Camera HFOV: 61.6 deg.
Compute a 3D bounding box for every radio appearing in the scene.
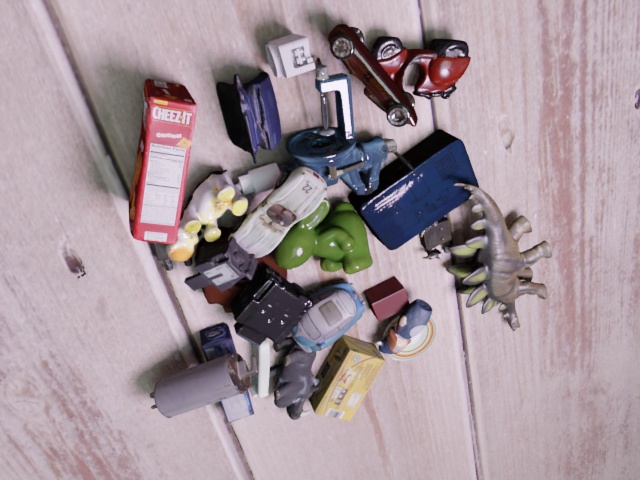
[{"bbox_3d":[0.184,-0.092,1.033,0.229,0.073,0.131,-35,120,1],"label":"radio"}]

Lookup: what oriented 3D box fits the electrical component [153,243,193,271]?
[{"bbox_3d":[-0.263,0.009,0.959,0.063,0.021,0.093,-14,116,-12],"label":"electrical component"}]

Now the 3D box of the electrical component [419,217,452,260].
[{"bbox_3d":[0.236,-0.006,1.103,0.078,0.045,0.102,-14,117,-10],"label":"electrical component"}]

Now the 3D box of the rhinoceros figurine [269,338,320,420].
[{"bbox_3d":[-0.053,0.291,1.133,0.112,0.073,0.190,-3,113,-29],"label":"rhinoceros figurine"}]

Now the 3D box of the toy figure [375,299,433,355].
[{"bbox_3d":[0.175,0.190,1.129,0.064,0.058,0.154,24,117,-17],"label":"toy figure"}]

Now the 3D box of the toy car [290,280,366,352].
[{"bbox_3d":[0.014,0.149,1.051,0.162,0.103,0.109,-31,86,-5],"label":"toy car"}]

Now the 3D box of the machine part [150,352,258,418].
[{"bbox_3d":[-0.219,0.270,0.996,0.243,0.079,0.079,-22,121,17],"label":"machine part"}]

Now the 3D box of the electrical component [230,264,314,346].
[{"bbox_3d":[-0.095,0.129,0.990,0.114,0.058,0.134,35,100,-29],"label":"electrical component"}]

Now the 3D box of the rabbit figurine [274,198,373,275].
[{"bbox_3d":[-0.002,-0.003,0.969,0.170,0.121,0.159,-11,107,-31],"label":"rabbit figurine"}]

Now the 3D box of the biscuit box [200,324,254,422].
[{"bbox_3d":[-0.186,0.267,1.078,0.059,0.063,0.202,-16,117,-10],"label":"biscuit box"}]

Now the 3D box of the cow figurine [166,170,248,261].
[{"bbox_3d":[-0.206,-0.044,0.913,0.167,0.098,0.068,-43,138,9],"label":"cow figurine"}]

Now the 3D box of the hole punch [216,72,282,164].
[{"bbox_3d":[-0.101,-0.206,0.866,0.092,0.116,0.142,-18,118,-19],"label":"hole punch"}]

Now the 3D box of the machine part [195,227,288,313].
[{"bbox_3d":[-0.144,0.053,1.000,0.179,0.056,0.179,-8,116,-16],"label":"machine part"}]

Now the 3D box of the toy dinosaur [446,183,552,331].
[{"bbox_3d":[0.371,0.042,1.121,0.199,0.105,0.470,-25,126,-4],"label":"toy dinosaur"}]

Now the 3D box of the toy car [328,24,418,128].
[{"bbox_3d":[0.086,-0.259,0.868,0.053,0.089,0.202,-35,106,27],"label":"toy car"}]

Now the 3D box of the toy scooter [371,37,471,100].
[{"bbox_3d":[0.173,-0.282,0.941,0.184,0.075,0.135,-4,114,-13],"label":"toy scooter"}]

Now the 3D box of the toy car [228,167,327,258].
[{"bbox_3d":[-0.073,-0.042,0.897,0.073,0.056,0.201,34,118,-28],"label":"toy car"}]

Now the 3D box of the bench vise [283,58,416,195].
[{"bbox_3d":[0.035,-0.181,0.914,0.224,0.129,0.240,-13,125,-8],"label":"bench vise"}]

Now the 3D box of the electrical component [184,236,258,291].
[{"bbox_3d":[-0.175,0.049,0.921,0.119,0.048,0.074,-24,124,32],"label":"electrical component"}]

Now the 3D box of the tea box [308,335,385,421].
[{"bbox_3d":[0.055,0.300,1.169,0.098,0.068,0.169,23,103,-26],"label":"tea box"}]
